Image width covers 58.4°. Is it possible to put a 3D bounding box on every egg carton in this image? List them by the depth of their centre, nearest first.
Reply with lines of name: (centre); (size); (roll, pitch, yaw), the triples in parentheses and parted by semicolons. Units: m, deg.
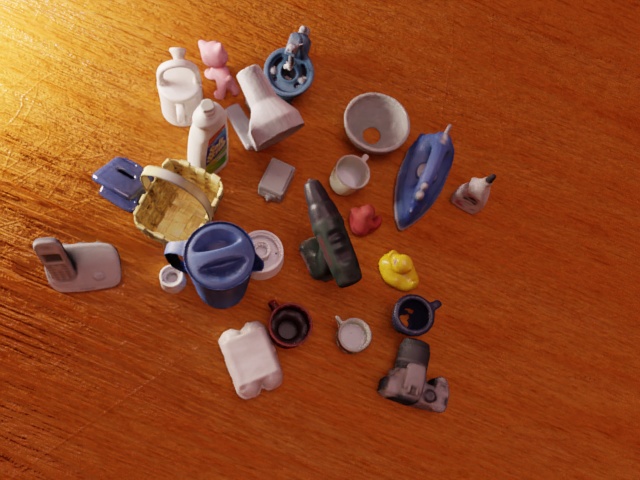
egg carton: (-0.142, 0.250, 1.198); (0.107, 0.069, 0.150); (-20, 76, -15)

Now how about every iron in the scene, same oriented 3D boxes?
iron: (0.252, -0.152, 1.364); (0.118, 0.141, 0.258); (24, 69, -1)

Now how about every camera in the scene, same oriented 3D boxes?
camera: (0.211, 0.287, 1.228); (0.143, 0.100, 0.137); (18, 69, -3)

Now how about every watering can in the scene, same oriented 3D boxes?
watering can: (-0.323, -0.357, 1.310); (0.101, 0.194, 0.173); (-25, 77, -16)

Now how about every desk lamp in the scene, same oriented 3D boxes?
desk lamp: (-0.134, -0.285, 1.307); (0.118, 0.213, 0.203); (-29, 78, -17)

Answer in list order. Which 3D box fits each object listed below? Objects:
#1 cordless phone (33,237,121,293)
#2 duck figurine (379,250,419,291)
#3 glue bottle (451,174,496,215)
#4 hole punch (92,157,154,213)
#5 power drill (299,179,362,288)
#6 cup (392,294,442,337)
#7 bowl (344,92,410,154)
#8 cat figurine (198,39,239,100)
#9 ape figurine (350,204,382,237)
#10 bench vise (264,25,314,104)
cordless phone: (-0.485, 0.039, 1.151); (0.148, 0.185, 0.094); (-8, 72, -12)
duck figurine: (0.188, 0.065, 1.308); (0.078, 0.086, 0.104); (-41, 82, -19)
glue bottle: (0.373, -0.117, 1.355); (0.078, 0.173, 0.037); (27, 69, 1)
hole punch: (-0.434, -0.133, 1.269); (0.108, 0.091, 0.101); (30, 69, 2)
power drill: (0.011, 0.004, 1.234); (0.076, 0.208, 0.229); (-23, 76, -16)
cup: (0.208, 0.169, 1.271); (0.118, 0.095, 0.091); (-23, 76, -16)
bowl: (0.135, -0.277, 1.423); (0.167, 0.074, 0.167); (3, 71, -8)
cat figurine: (-0.245, -0.424, 1.387); (0.067, 0.117, 0.127); (-26, 77, -16)
ape figurine: (0.106, -0.053, 1.332); (0.078, 0.092, 0.076); (38, 70, 5)
bench vise: (-0.073, -0.443, 1.368); (0.121, 0.219, 0.207); (1, 71, -9)
